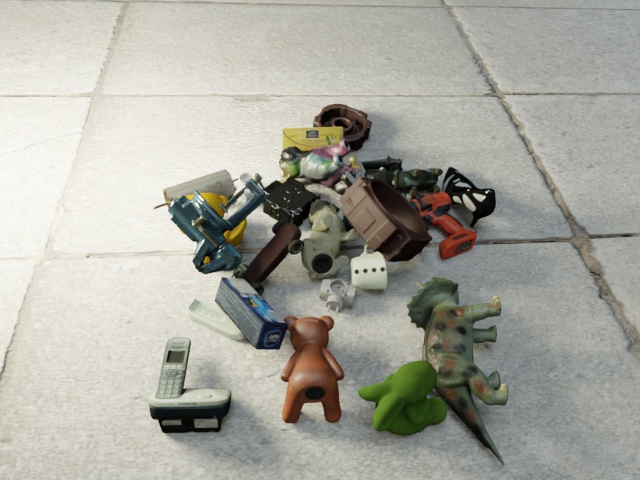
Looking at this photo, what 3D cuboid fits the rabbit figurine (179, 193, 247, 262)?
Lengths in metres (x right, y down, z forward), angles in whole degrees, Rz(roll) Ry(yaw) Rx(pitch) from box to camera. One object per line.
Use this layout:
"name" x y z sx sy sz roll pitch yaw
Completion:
"rabbit figurine" -0.258 -0.017 1.279 0.162 0.121 0.173 -5 62 -22

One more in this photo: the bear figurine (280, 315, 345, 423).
"bear figurine" -0.021 0.244 1.061 0.120 0.131 0.196 -1 30 -7

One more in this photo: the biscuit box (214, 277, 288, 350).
"biscuit box" -0.145 0.148 1.104 0.059 0.062 0.203 8 19 -39

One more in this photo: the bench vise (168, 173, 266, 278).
"bench vise" -0.202 -0.043 1.175 0.240 0.129 0.224 -44 83 -6

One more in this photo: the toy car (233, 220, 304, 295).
"toy car" -0.115 0.046 1.207 0.202 0.053 0.089 -49 54 6

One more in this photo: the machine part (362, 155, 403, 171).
"machine part" 0.161 -0.208 1.501 0.139 0.084 0.039 0 79 10

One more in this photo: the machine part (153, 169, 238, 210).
"machine part" -0.307 -0.121 1.372 0.243 0.079 0.079 -21 53 -23

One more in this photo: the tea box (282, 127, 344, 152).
"tea box" -0.016 -0.271 1.498 0.170 0.098 0.068 0 90 6

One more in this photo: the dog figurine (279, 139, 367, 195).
"dog figurine" -0.006 -0.180 1.443 0.219 0.191 0.108 -11 42 33

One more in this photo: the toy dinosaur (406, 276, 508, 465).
"toy dinosaur" 0.270 0.229 1.086 0.192 0.131 0.405 0 51 12

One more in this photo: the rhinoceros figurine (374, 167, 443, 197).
"rhinoceros figurine" 0.238 -0.164 1.444 0.190 0.073 0.112 -5 22 -20

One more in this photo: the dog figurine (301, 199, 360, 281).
"dog figurine" 0.001 -0.004 1.301 0.121 0.172 0.191 39 3 -19

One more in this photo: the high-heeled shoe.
"high-heeled shoe" 0.389 -0.146 1.409 0.086 0.145 0.249 -5 50 -11

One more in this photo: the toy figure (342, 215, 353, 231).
"toy figure" 0.105 -0.069 1.377 0.064 0.058 0.154 51 49 -19

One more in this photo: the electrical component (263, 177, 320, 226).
"electrical component" -0.083 -0.100 1.387 0.134 0.058 0.115 31 50 20

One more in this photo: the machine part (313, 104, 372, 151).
"machine part" 0.066 -0.335 1.614 0.179 0.056 0.179 3 49 -3

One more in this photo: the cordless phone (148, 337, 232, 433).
"cordless phone" -0.240 0.266 1.027 0.147 0.088 0.184 0 44 -4

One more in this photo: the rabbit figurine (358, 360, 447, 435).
"rabbit figurine" 0.151 0.277 0.988 0.159 0.170 0.121 -14 50 -18

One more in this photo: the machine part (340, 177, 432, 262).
"machine part" 0.157 -0.050 1.256 0.201 0.087 0.201 53 25 21
